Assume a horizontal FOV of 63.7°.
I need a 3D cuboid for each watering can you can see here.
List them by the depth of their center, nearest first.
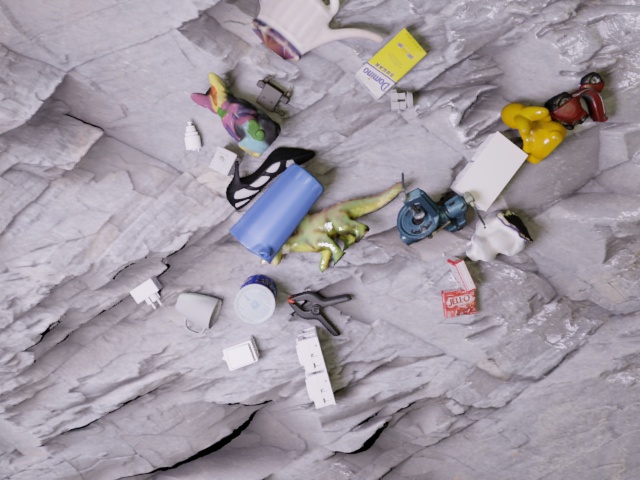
[{"bbox_3d":[-0.025,-0.552,1.323,0.347,0.104,0.224,37,92,-5],"label":"watering can"}]

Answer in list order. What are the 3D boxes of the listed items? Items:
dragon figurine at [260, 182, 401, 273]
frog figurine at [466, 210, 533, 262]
[{"bbox_3d":[0.004,-0.069,1.362,0.243,0.122,0.410,43,89,3],"label":"dragon figurine"},{"bbox_3d":[0.479,-0.001,1.403,0.137,0.126,0.156,29,129,-13],"label":"frog figurine"}]
